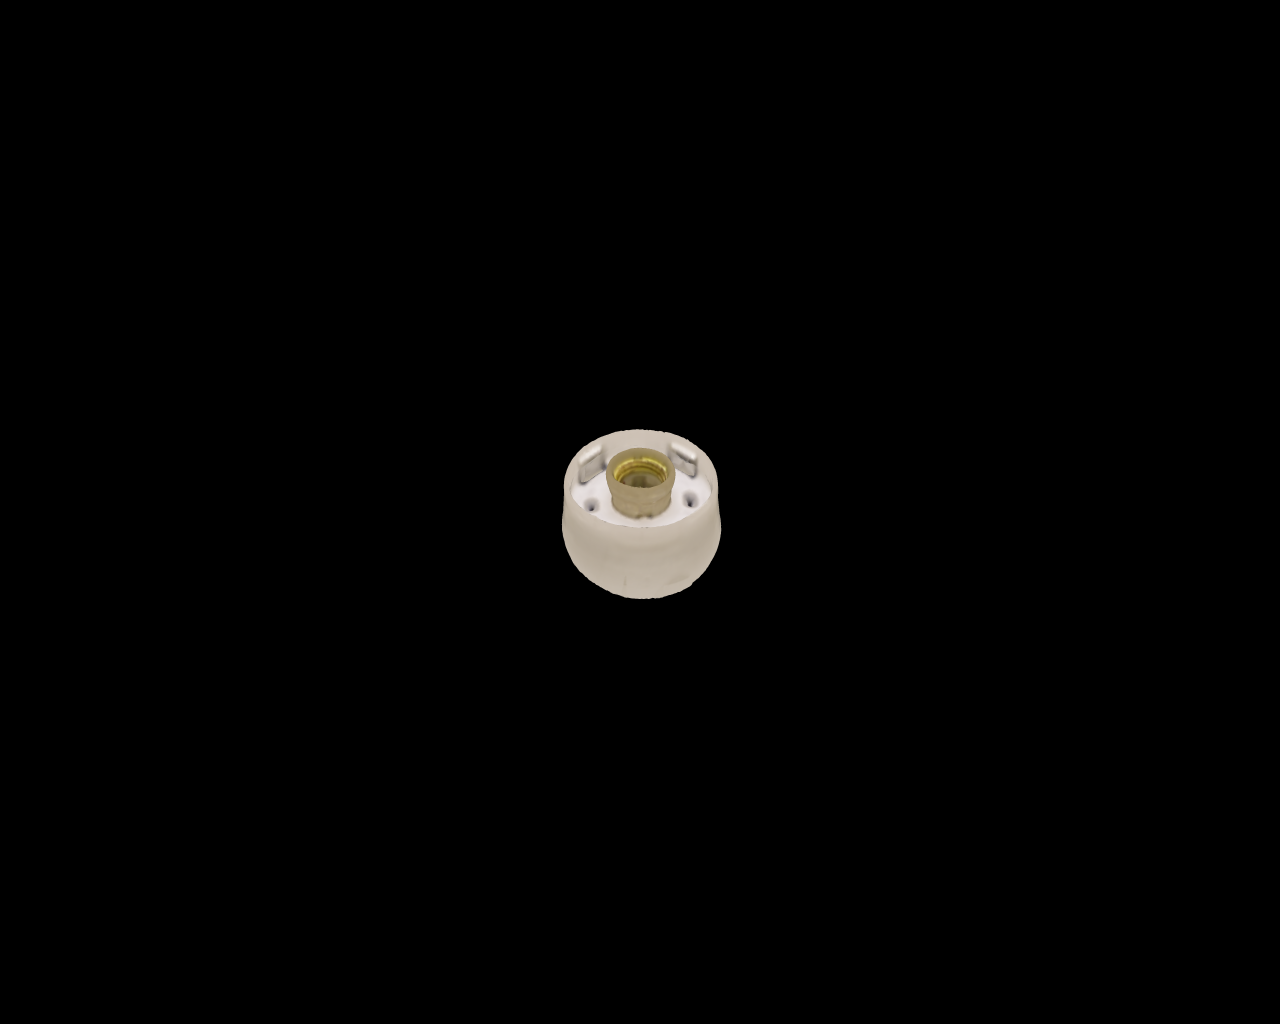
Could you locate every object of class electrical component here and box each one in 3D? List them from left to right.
[{"bbox_3d":[0.001,-0.003,0.650,0.099,0.064,0.099,0,44,0],"label":"electrical component"}]
